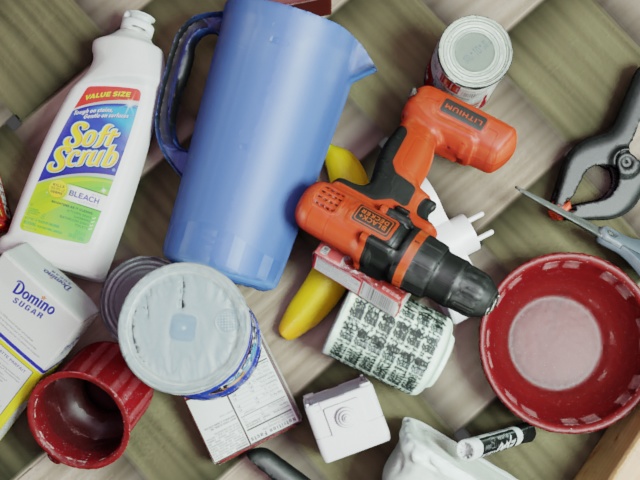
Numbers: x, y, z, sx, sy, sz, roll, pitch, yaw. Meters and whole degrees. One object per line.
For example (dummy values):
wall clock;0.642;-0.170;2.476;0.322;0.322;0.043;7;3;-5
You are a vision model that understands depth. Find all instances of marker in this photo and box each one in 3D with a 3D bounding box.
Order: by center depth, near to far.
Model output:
marker;0.157;0.176;0.938;0.020;0.120;0.020;0;89;37

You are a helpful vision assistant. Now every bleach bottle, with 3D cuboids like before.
bleach bottle;-0.209;-0.093;0.982;0.102;0.068;0.251;15;81;2

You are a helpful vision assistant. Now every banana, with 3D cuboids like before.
banana;0.010;-0.001;0.989;0.070;0.037;0.198;5;80;28

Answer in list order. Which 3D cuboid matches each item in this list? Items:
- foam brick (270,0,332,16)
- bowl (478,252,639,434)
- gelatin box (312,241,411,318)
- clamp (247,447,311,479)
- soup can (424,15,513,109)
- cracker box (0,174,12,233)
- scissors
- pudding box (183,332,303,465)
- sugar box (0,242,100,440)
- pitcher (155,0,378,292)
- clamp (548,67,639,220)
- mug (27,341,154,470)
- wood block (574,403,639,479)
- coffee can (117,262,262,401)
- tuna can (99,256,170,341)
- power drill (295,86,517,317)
foam brick;-0.031;-0.237;1.003;0.078;0.053;0.051;-11;84;-3
bowl;0.220;0.093;0.969;0.162;0.055;0.162;0;84;-1
gelatin box;0.048;0.013;0.927;0.089;0.030;0.073;31;59;12
clamp;0.026;0.262;0.955;0.210;0.036;0.164;-4;94;-2
soup can;0.134;-0.158;0.971;0.068;0.102;0.068;0;84;-1
cracker box;-0.407;-0.060;0.972;0.213;0.072;0.164;-16;85;-3
scissors;0.267;0.012;0.953;0.201;0.096;0.016;19;126;-17
pudding box;-0.078;0.134;0.971;0.090;0.039;0.113;-25;87;-3
sugar box;-0.278;0.096;0.937;0.093;0.048;0.176;42;108;2
pitcher;-0.065;-0.086;0.955;0.144;0.149;0.243;19;87;-32
clamp;0.280;-0.083;0.997;0.171;0.039;0.120;-29;84;-3
mug;-0.202;0.149;0.939;0.093;0.081;0.117;33;112;-1
wood block;0.326;0.163;0.946;0.091;0.090;0.206;36;84;2
coffee can;-0.104;0.080;0.885;0.103;0.140;0.103;0;79;1
tuna can;-0.157;0.058;0.980;0.086;0.034;0.086;0;84;-1
power drill;0.097;-0.037;0.914;0.184;0.057;0.187;30;56;11
